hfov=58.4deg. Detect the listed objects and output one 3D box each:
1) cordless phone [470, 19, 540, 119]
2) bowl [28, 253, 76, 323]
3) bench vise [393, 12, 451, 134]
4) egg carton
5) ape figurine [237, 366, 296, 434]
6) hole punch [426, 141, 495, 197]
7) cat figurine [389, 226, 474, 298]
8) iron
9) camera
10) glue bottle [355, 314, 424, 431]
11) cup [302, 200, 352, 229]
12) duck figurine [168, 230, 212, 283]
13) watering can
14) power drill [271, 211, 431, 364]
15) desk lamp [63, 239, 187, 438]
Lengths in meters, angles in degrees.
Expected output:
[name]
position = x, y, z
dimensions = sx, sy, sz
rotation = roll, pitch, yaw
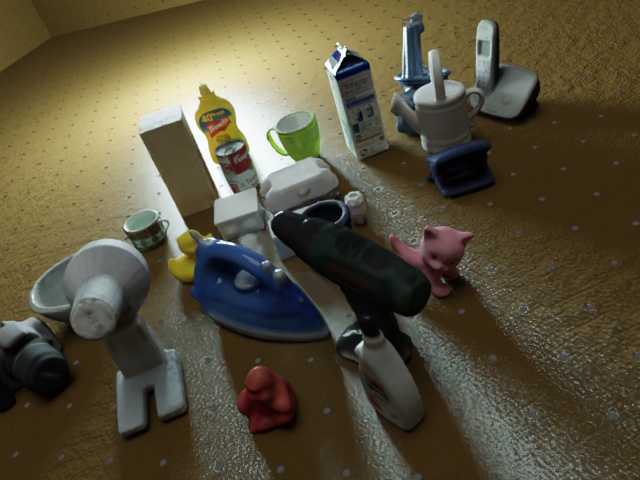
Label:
[cordless phone]
position = 0.369, -0.345, 1.158
dimensions = 0.094, 0.185, 0.147
rotation = -34, 38, -19
[bowl]
position = -0.431, 0.094, 1.041
dimensions = 0.167, 0.075, 0.167
rotation = -12, 36, 9
[bench vise]
position = 0.209, -0.348, 1.204
dimensions = 0.121, 0.220, 0.207
rotation = -5, 38, 19
[egg carton]
position = -0.041, -0.102, 1.125
dimensions = 0.150, 0.069, 0.107
rotation = -23, 36, -5
[ape figurine]
position = -0.069, 0.196, 0.729
dimensions = 0.077, 0.092, 0.076
rotation = 15, 48, 38
[hole punch]
position = 0.247, -0.144, 1.031
dimensions = 0.108, 0.091, 0.101
rotation = -18, 36, 1
[cat figurine]
position = 0.159, 0.018, 0.836
dimensions = 0.127, 0.118, 0.067
rotation = 9, 44, 33
[iron]
position = -0.101, 0.062, 0.876
dimensions = 0.257, 0.142, 0.119
rotation = 15, 48, 38
[camera]
position = -0.475, 0.196, 0.905
dimensions = 0.136, 0.101, 0.143
rotation = 16, 49, 39
[glue bottle]
position = 0.071, 0.146, 0.661
dimensions = 0.037, 0.173, 0.077
rotation = -40, 41, -26
[cup]
position = 0.009, 0.003, 0.943
dimensions = 0.091, 0.095, 0.118
rotation = 12, 46, 36
[duck figurine]
position = -0.230, 0.023, 1.034
dimensions = 0.104, 0.086, 0.077
rotation = -18, 36, 1
[watering can]
position = 0.227, -0.271, 1.118
dimensions = 0.173, 0.194, 0.100
rotation = -22, 36, -4
[power drill]
position = 0.044, 0.069, 0.744
dimensions = 0.228, 0.209, 0.076
rotation = 17, 50, 40
[desk lamp]
position = -0.279, 0.126, 0.812
dimensions = 0.118, 0.214, 0.202
rotation = -24, 36, -6
